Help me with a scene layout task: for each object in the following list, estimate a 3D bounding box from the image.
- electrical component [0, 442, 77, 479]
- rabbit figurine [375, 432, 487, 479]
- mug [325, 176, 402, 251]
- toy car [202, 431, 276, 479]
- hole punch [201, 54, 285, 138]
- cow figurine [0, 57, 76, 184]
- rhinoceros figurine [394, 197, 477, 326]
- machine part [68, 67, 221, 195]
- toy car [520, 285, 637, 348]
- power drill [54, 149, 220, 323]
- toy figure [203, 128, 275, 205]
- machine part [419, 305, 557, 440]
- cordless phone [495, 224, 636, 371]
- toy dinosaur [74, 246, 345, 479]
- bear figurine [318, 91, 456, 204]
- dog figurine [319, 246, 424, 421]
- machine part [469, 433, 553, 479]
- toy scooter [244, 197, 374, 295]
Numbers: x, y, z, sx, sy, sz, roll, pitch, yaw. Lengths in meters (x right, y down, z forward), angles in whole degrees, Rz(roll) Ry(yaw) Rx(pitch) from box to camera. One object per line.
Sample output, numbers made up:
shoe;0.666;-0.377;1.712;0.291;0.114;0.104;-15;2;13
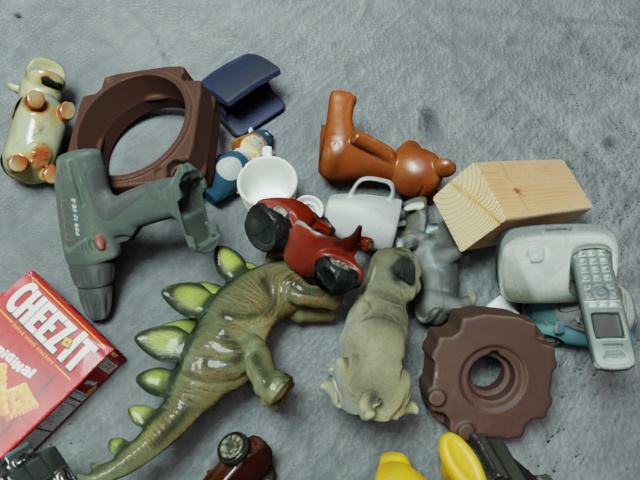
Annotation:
electrical component;-0.310;0.296;0.597;0.134;0.115;0.058;48;36;11
rabbit figurine;0.148;0.320;0.626;0.173;0.121;0.162;4;42;19
mug;0.061;-0.039;0.780;0.107;0.109;0.081;10;28;4
toy car;-0.138;0.311;0.625;0.202;0.089;0.053;-43;43;-17
hole punch;-0.129;-0.246;0.864;0.142;0.092;0.116;-39;71;-15
cow figurine;-0.422;-0.178;0.804;0.085;0.127;0.195;15;79;-43
rhinoceros figurine;0.159;0.029;0.773;0.112;0.073;0.190;-3;69;-5
machine part;-0.256;-0.148;0.784;0.202;0.087;0.201;-3;66;12
toy car;0.371;0.096;0.746;0.162;0.103;0.109;15;68;4
power drill;-0.237;-0.009;0.692;0.207;0.086;0.231;-6;102;21
toy figure;-0.122;-0.119;0.827;0.154;0.058;0.064;-50;123;-20
machine part;0.215;0.170;0.692;0.179;0.056;0.179;0;94;-3
cordless phone;0.299;0.073;0.664;0.147;0.088;0.184;-2;61;4
toy dinosaur;-0.116;0.132;0.675;0.199;0.105;0.471;29;52;12
bear figurine;0.098;-0.133;0.815;0.196;0.120;0.132;6;63;-4
dog figurine;0.076;0.106;0.658;0.121;0.172;0.190;11;98;-9
machine part;0.239;0.284;0.650;0.138;0.084;0.039;37;96;-23
toy scooter;-0.001;-0.002;0.709;0.184;0.075;0.135;35;34;24
